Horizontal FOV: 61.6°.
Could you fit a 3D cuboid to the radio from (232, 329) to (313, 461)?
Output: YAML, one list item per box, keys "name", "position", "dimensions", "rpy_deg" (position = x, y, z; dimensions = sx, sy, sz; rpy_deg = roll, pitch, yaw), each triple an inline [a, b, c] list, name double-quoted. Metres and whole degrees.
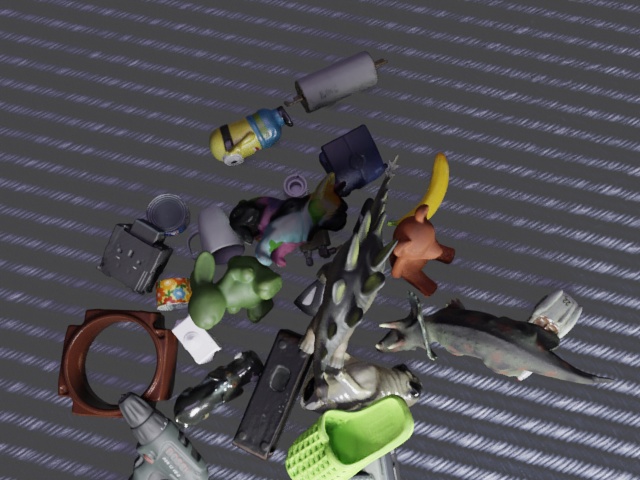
- name: "radio"
  position: [-0.078, 0.280, 0.992]
  dimensions: [0.073, 0.131, 0.229]
  rpy_deg: [20, 78, 7]

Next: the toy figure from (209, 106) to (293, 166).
- name: "toy figure"
  position: [-0.148, -0.224, 1.140]
  dimensions: [0.180, 0.082, 0.089]
  rpy_deg: [-33, 67, -2]

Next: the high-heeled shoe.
- name: "high-heeled shoe"
  position: [0.032, 0.033, 1.070]
  dimensions: [0.145, 0.086, 0.248]
  rpy_deg: [7, 84, -1]

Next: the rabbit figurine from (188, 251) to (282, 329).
- name: "rabbit figurine"
  position: [-0.180, 0.092, 1.013]
  dimensions: [0.170, 0.121, 0.159]
  rpy_deg: [-29, 71, -41]

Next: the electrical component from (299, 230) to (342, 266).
- name: "electrical component"
  position: [-0.003, -0.004, 1.106]
  dimensions: [0.078, 0.045, 0.102]
  rpy_deg: [-25, 73, 24]

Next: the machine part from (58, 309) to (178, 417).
- name: "machine part"
  position: [-0.384, 0.235, 1.031]
  dimensions: [0.201, 0.087, 0.201]
  rpy_deg: [2, 75, 2]

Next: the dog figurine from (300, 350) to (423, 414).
- name: "dog figurine"
  position: [0.078, 0.290, 1.017]
  dimensions: [0.190, 0.172, 0.121]
  rpy_deg: [30, 38, -17]

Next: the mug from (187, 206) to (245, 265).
- name: "mug"
  position: [-0.219, -0.009, 1.095]
  dimensions: [0.110, 0.080, 0.107]
  rpy_deg: [-23, 66, 2]

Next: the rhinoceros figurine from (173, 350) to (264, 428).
- name: "rhinoceros figurine"
  position: [-0.192, 0.273, 1.007]
  dimensions: [0.190, 0.112, 0.073]
  rpy_deg: [-35, 77, 1]

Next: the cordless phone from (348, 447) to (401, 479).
- name: "cordless phone"
  position: [0.050, 0.414, 0.994]
  dimensions: [0.184, 0.088, 0.146]
  rpy_deg: [-13, 77, 17]

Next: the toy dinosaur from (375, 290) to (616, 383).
- name: "toy dinosaur"
  position: [0.294, 0.178, 0.952]
  dimensions: [0.405, 0.192, 0.131]
  rpy_deg: [8, 88, 33]

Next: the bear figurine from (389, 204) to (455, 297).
- name: "bear figurine"
  position: [0.196, 0.019, 1.018]
  dimensions: [0.132, 0.195, 0.120]
  rpy_deg: [30, 76, 6]

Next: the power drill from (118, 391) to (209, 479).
- name: "power drill"
  position: [-0.333, 0.406, 0.966]
  dimensions: [0.207, 0.086, 0.232]
  rpy_deg: [-45, 108, -6]

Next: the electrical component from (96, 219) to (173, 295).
- name: "electrical component"
  position: [-0.367, 0.027, 1.076]
  dimensions: [0.115, 0.058, 0.134]
  rpy_deg: [28, 97, 6]

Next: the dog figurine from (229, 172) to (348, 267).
- name: "dog figurine"
  position: [-0.051, -0.059, 1.054]
  dimensions: [0.219, 0.108, 0.192]
  rpy_deg: [-45, 67, 7]

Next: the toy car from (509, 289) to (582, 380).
- name: "toy car"
  position: [0.425, 0.183, 1.047]
  dimensions: [0.073, 0.056, 0.202]
  rpy_deg: [43, 80, 10]

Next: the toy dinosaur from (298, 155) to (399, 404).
- name: "toy dinosaur"
  position: [0.064, 0.054, 0.933]
  dimensions: [0.105, 0.198, 0.471]
  rpy_deg: [21, 55, -6]

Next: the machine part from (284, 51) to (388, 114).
- name: "machine part"
  position: [0.035, -0.341, 1.164]
  dimensions: [0.243, 0.079, 0.079]
  rpy_deg: [-25, 78, -6]

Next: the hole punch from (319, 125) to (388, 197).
- name: "hole punch"
  position: [0.067, -0.166, 1.120]
  dimensions: [0.142, 0.092, 0.116]
  rpy_deg: [-29, 82, -10]
